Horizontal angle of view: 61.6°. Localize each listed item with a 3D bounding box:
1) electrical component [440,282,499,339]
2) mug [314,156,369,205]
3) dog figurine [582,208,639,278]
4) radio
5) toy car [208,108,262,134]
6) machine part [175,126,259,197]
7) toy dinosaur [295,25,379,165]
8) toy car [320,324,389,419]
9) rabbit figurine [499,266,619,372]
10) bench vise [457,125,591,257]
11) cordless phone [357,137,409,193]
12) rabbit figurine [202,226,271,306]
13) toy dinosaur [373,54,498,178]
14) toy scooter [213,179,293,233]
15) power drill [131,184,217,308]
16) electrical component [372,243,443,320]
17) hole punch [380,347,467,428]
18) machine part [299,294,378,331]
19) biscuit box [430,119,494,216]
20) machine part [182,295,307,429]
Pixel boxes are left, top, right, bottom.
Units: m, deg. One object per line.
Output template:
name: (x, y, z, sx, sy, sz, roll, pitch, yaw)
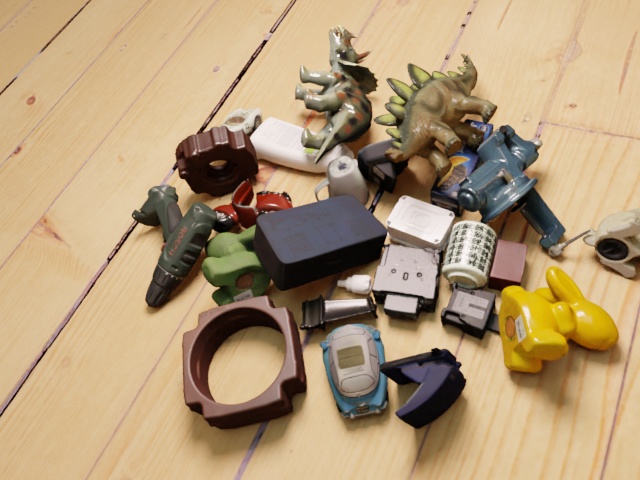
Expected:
electrical component: (0.271, 0.126, 0.909, 0.119, 0.047, 0.075, 20, 66, 27)
mug: (0.039, -0.115, 1.085, 0.110, 0.107, 0.081, -16, 54, 2)
dog figurine: (0.563, -0.036, 0.920, 0.173, 0.121, 0.190, 22, 52, 22)
radio: (-0.002, -0.003, 0.992, 0.229, 0.073, 0.131, -16, 50, -30)
toy car: (-0.200, -0.252, 1.233, 0.074, 0.056, 0.202, 4, 33, 23)
machine part: (-0.216, -0.162, 1.147, 0.179, 0.179, 0.056, -19, 59, 2)
toy dinosaur: (0.050, -0.287, 1.153, 0.192, 0.131, 0.405, -1, 54, -9)
toy car: (0.054, 0.203, 0.883, 0.109, 0.102, 0.162, -12, 54, 8)
rabbit figurine: (0.380, 0.132, 0.857, 0.173, 0.121, 0.162, 2, 48, -1)
bench vise: (0.364, -0.080, 0.970, 0.223, 0.129, 0.240, -35, 83, -37)
cordless phone: (0.157, -0.198, 1.074, 0.089, 0.146, 0.184, 34, 84, 10)
rabbit figurine: (-0.165, 0.031, 1.045, 0.159, 0.121, 0.170, -31, 41, -10)
toy dinosaur: (0.228, -0.254, 1.017, 0.199, 0.105, 0.471, 36, 46, 15)
toy scooter: (-0.133, -0.073, 1.124, 0.184, 0.075, 0.135, 1, 46, 12)
power drill: (-0.318, -0.005, 1.105, 0.232, 0.086, 0.207, -51, 45, 12)
electrical component: (0.157, 0.076, 0.964, 0.115, 0.058, 0.134, 5, 59, 19)
hole punch: (0.166, 0.228, 0.826, 0.116, 0.142, 0.092, -22, 53, 16)
machine part: (0.033, 0.127, 0.965, 0.139, 0.039, 0.084, -7, 31, 8)
biscuit box: (0.285, -0.147, 1.071, 0.063, 0.059, 0.202, 18, 64, 24)
machine part: (-0.131, 0.212, 0.935, 0.202, 0.087, 0.201, -16, 55, 6)
